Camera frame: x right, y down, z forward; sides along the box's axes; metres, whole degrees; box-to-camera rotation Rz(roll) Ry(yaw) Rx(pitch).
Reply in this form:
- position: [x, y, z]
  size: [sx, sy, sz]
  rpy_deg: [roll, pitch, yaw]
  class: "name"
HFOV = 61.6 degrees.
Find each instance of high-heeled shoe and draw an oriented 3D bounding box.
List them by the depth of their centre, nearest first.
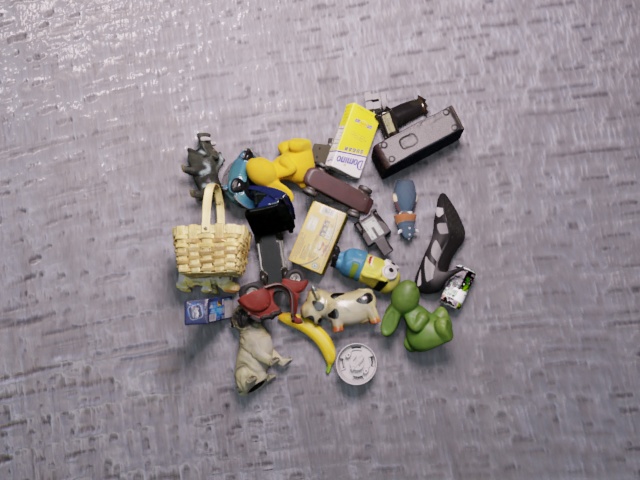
- position: [0.290, 0.012, 1.370]
  size: [0.145, 0.086, 0.249]
  rpy_deg: [-26, 55, 38]
  class: "high-heeled shoe"

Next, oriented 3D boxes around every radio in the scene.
- position: [0.244, -0.244, 1.356]
  size: [0.230, 0.131, 0.073]
  rpy_deg: [-29, 83, 3]
  class: "radio"

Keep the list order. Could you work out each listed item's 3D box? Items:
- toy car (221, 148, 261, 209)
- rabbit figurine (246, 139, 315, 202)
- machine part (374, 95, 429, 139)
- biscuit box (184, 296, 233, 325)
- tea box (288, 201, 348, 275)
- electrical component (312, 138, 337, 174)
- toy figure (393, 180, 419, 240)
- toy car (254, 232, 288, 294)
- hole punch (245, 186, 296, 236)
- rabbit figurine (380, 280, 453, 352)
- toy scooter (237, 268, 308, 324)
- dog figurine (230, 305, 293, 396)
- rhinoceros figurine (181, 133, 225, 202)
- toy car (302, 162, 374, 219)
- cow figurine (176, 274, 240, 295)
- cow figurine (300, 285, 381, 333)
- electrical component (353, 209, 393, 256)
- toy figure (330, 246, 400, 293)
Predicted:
- position: [-0.209, -0.158, 1.418]
  size: [0.103, 0.109, 0.161]
  rpy_deg: [-3, 72, 31]
  class: "toy car"
- position: [-0.109, -0.177, 1.386]
  size: [0.173, 0.122, 0.162]
  rpy_deg: [-13, 110, -28]
  class: "rabbit figurine"
- position: [0.217, -0.325, 1.407]
  size: [0.139, 0.039, 0.084]
  rpy_deg: [-29, 107, -2]
  class: "machine part"
- position: [-0.274, 0.173, 1.334]
  size: [0.063, 0.202, 0.059]
  rpy_deg: [-4, 85, 7]
  class: "biscuit box"
- position: [-0.003, -0.004, 1.390]
  size: [0.098, 0.068, 0.169]
  rpy_deg: [24, 88, 9]
  class: "tea box"
- position: [0.016, -0.219, 1.427]
  size: [0.078, 0.045, 0.102]
  rpy_deg: [7, 81, 36]
  class: "electrical component"
- position: [0.221, -0.077, 1.378]
  size: [0.064, 0.058, 0.154]
  rpy_deg: [-1, 88, 12]
  class: "toy figure"
- position: [-0.127, 0.040, 1.408]
  size: [0.074, 0.056, 0.201]
  rpy_deg: [-9, 84, -1]
  class: "toy car"
- position: [-0.123, -0.078, 1.347]
  size: [0.116, 0.142, 0.092]
  rpy_deg: [-8, 52, 4]
  class: "hole punch"
- position: [0.227, 0.180, 1.321]
  size: [0.159, 0.121, 0.170]
  rpy_deg: [-28, 96, 24]
  class: "rabbit figurine"
- position: [-0.108, 0.156, 1.335]
  size: [0.184, 0.075, 0.135]
  rpy_deg: [-18, 80, -2]
  class: "toy scooter"
- position: [-0.189, 0.278, 1.377]
  size: [0.172, 0.121, 0.191]
  rpy_deg: [-41, 67, -2]
  class: "dog figurine"
- position: [-0.310, -0.194, 1.446]
  size: [0.112, 0.073, 0.190]
  rpy_deg: [-13, 83, 7]
  class: "rhinoceros figurine"
- position: [0.046, -0.126, 1.380]
  size: [0.202, 0.053, 0.089]
  rpy_deg: [24, 87, -24]
  class: "toy car"
- position: [-0.290, 0.094, 1.417]
  size: [0.167, 0.068, 0.098]
  rpy_deg: [4, 74, 5]
  class: "cow figurine"
- position: [0.046, 0.166, 1.357]
  size: [0.195, 0.085, 0.127]
  rpy_deg: [-11, 82, 3]
  class: "cow figurine"
- position: [0.147, -0.014, 1.384]
  size: [0.075, 0.047, 0.119]
  rpy_deg: [-36, 81, 2]
  class: "electrical component"
- position: [0.116, 0.073, 1.359]
  size: [0.180, 0.089, 0.082]
  rpy_deg: [17, 61, 8]
  class: "toy figure"
